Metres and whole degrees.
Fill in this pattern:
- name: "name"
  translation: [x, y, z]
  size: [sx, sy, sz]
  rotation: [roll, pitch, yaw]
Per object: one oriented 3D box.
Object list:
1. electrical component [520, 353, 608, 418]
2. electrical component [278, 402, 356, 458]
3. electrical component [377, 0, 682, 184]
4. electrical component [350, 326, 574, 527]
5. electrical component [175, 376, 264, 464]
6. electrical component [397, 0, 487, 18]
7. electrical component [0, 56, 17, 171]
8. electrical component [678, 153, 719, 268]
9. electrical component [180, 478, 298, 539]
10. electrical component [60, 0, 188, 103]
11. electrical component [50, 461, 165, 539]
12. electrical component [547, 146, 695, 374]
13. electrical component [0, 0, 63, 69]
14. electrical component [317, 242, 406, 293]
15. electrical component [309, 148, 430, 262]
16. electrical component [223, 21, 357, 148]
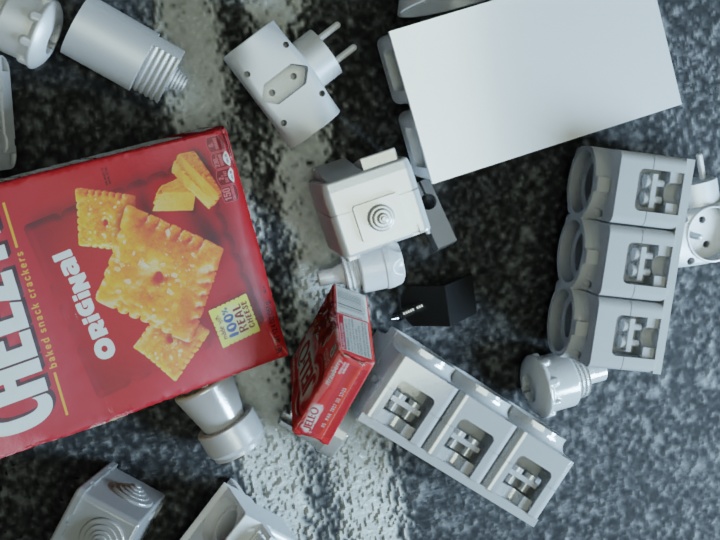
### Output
- name: "electrical component"
  translation: [0.154, 0.081, 0.804]
  size: [0.062, 0.048, 0.048]
  rotation: [-13, 100, -16]
- name: "electrical component"
  translation: [-0.031, 0.108, 0.778]
  size: [0.046, 0.040, 0.040]
  rotation: [30, 92, -6]
- name: "electrical component"
  translation: [0.117, -0.140, 0.758]
  size: [0.186, 0.060, 0.105]
  rotation: [-18, 100, -7]
- name: "electrical component"
  translation: [0.069, 0.107, 0.769]
  size: [0.150, 0.089, 0.061]
  rotation: [33, 91, -13]
- name: "electrical component"
  translation: [-0.099, 0.103, 0.762]
  size: [0.045, 0.045, 0.055]
  rotation: [-29, 102, -5]
- name: "electrical component"
  translation: [0.074, -0.204, 0.724]
  size: [0.099, 0.099, 0.064]
  rotation: [-1, 92, -10]
- name: "electrical component"
  translation: [-0.267, -0.096, 0.667]
  size: [0.057, 0.113, 0.078]
  rotation: [-1, 99, 9]
- name: "electrical component"
  translation: [0.251, -0.046, 0.802]
  size: [0.077, 0.044, 0.079]
  rotation: [-14, 100, -8]
- name: "electrical component"
  translation: [-0.104, 0.222, 0.767]
  size: [0.063, 0.079, 0.121]
  rotation: [37, 90, -34]
- name: "electrical component"
  translation: [-0.153, -0.144, 0.719]
  size: [0.081, 0.043, 0.043]
  rotation: [29, 92, -12]
- name: "electrical component"
  translation: [-0.179, 0.187, 0.733]
  size: [0.048, 0.099, 0.099]
  rotation: [28, 92, 1]
- name: "electrical component"
  translation: [0.180, -0.010, 0.771]
  size: [0.062, 0.089, 0.150]
  rotation: [6, 97, -10]
- name: "electrical component"
  translation: [-0.229, -0.164, 0.703]
  size: [0.062, 0.048, 0.048]
  rotation: [23, 93, -5]
- name: "electrical component"
  translation: [0.000, 0.000, 0.770]
  size: [0.061, 0.035, 0.035]
  rotation: [-12, 100, -5]
- name: "electrical component"
  translation: [0.005, -0.047, 0.733]
  size: [0.062, 0.096, 0.061]
  rotation: [-19, 100, -7]
- name: "electrical component"
  translation: [-0.039, -0.138, 0.739]
  size: [0.079, 0.043, 0.077]
  rotation: [-38, 102, -3]
